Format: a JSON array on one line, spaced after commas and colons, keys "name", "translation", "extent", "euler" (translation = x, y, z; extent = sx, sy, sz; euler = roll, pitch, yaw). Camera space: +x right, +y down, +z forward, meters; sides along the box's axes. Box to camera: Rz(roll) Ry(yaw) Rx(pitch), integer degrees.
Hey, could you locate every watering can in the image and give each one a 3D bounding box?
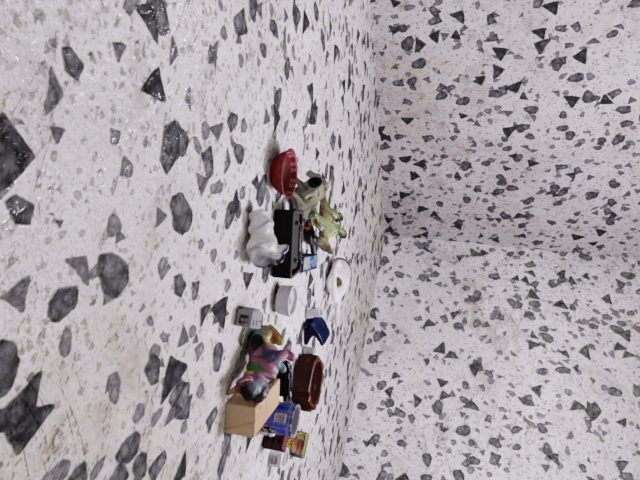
[{"name": "watering can", "translation": [0.092, 0.236, 2.550], "extent": [0.229, 0.104, 0.341], "euler": [-62, 152, -59]}]

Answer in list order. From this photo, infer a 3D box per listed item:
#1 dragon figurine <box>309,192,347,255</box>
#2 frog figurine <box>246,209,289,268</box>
[{"name": "dragon figurine", "translation": [0.006, -0.105, 2.091], "extent": [0.238, 0.122, 0.419], "euler": [50, 23, -56]}, {"name": "frog figurine", "translation": [-0.173, -0.003, 1.492], "extent": [0.158, 0.121, 0.140], "euler": [53, 37, -12]}]
